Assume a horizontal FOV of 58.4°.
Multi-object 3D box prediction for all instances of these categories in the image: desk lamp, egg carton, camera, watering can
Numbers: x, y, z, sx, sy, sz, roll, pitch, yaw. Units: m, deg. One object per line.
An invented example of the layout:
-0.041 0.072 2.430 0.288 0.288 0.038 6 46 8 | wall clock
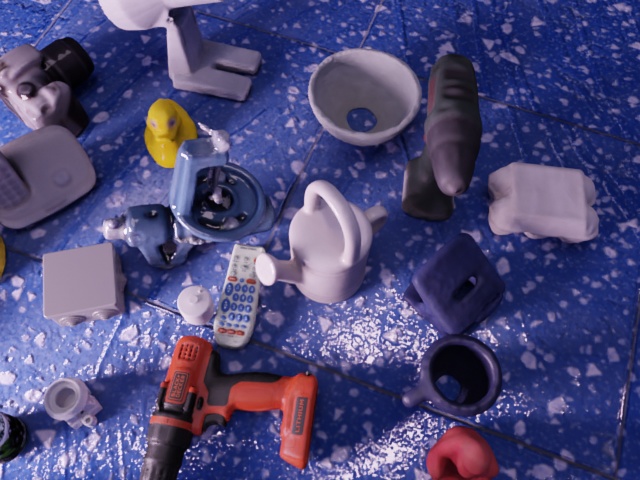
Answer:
-0.199 -0.327 0.834 0.203 0.213 0.118 12 64 4 | desk lamp
0.307 -0.050 0.795 0.150 0.069 0.107 6 64 1 | egg carton
-0.399 -0.238 0.848 0.143 0.101 0.137 38 69 16 | camera
0.008 0.004 0.691 0.100 0.194 0.173 33 68 14 | watering can

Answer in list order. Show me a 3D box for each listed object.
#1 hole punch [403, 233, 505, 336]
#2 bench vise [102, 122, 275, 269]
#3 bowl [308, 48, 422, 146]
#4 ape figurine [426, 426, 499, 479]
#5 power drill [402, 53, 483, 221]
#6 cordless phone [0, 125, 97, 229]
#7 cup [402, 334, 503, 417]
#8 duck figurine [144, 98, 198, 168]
0.176 0.060 0.726 0.109 0.091 0.101 -40 71 -18 | hole punch
-0.157 -0.040 0.693 0.208 0.220 0.121 -32 69 -16 | bench vise
0.065 -0.201 0.858 0.167 0.075 0.167 1 64 -1 | bowl
0.163 0.244 0.636 0.077 0.092 0.076 20 65 8 | ape figurine
0.160 -0.114 0.744 0.075 0.208 0.229 7 64 2 | power drill
-0.389 -0.108 0.739 0.148 0.185 0.094 -36 70 -17 | cordless phone
0.145 0.172 0.669 0.118 0.095 0.091 -23 67 -12 | cup
-0.221 -0.168 0.828 0.077 0.086 0.104 -6 64 -4 | duck figurine
